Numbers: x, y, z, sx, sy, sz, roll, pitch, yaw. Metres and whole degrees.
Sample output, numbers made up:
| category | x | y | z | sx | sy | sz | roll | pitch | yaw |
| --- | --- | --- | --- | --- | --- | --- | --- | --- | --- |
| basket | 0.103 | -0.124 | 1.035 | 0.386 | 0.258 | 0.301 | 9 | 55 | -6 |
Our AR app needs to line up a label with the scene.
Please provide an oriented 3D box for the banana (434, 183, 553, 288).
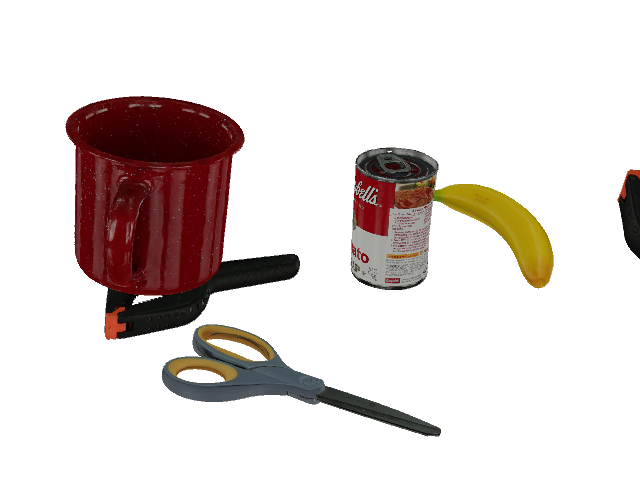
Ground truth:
| category | x | y | z | sx | sy | sz | roll | pitch | yaw |
| --- | --- | --- | --- | --- | --- | --- | --- | --- | --- |
| banana | 0.181 | -0.013 | 1.074 | 0.069 | 0.037 | 0.198 | -33 | 39 | -14 |

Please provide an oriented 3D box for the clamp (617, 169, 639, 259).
| category | x | y | z | sx | sy | sz | roll | pitch | yaw |
| --- | --- | --- | --- | --- | --- | --- | --- | --- | --- |
| clamp | 0.267 | 0.012 | 0.702 | 0.120 | 0.039 | 0.171 | -4 | 45 | -24 |

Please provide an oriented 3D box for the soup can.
| category | x | y | z | sx | sy | sz | roll | pitch | yaw |
| --- | --- | --- | --- | --- | --- | --- | --- | --- | --- |
| soup can | 0.061 | -0.018 | 0.892 | 0.068 | 0.102 | 0.068 | 2 | 27 | -1 |

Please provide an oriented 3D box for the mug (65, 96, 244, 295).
| category | x | y | z | sx | sy | sz | roll | pitch | yaw |
| --- | --- | --- | --- | --- | --- | --- | --- | --- | --- |
| mug | -0.092 | -0.018 | 0.567 | 0.093 | 0.081 | 0.117 | 8 | 28 | 0 |

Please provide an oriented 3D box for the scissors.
| category | x | y | z | sx | sy | sz | roll | pitch | yaw |
| --- | --- | --- | --- | --- | --- | --- | --- | --- | --- |
| scissors | -0.026 | 0.105 | 0.727 | 0.202 | 0.016 | 0.096 | 24 | 31 | 37 |

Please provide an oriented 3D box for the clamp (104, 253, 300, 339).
| category | x | y | z | sx | sy | sz | roll | pitch | yaw |
| --- | --- | --- | --- | --- | --- | --- | --- | --- | --- |
| clamp | -0.142 | 0.030 | 1.023 | 0.165 | 0.036 | 0.209 | 27 | 36 | 27 |
